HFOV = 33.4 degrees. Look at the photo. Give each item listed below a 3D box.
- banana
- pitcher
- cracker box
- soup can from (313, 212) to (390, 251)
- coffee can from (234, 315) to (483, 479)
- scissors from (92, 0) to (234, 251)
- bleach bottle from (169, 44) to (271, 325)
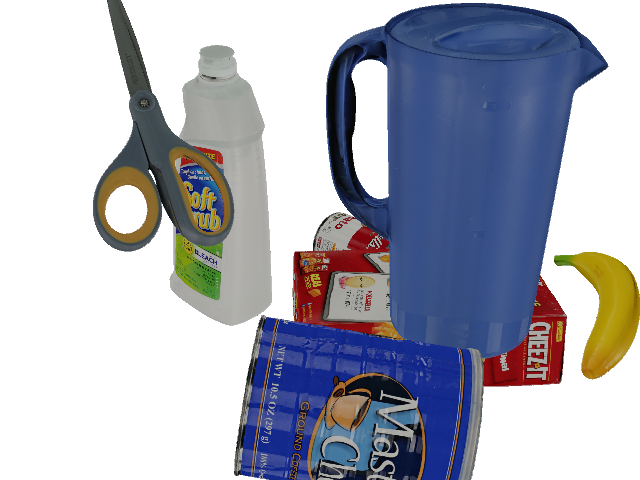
[{"bbox_3d":[0.270,0.062,1.014,0.070,0.037,0.197,-28,23,19],"label":"banana"},{"bbox_3d":[0.097,-0.041,0.768,0.144,0.243,0.149,-19,34,-33],"label":"pitcher"},{"bbox_3d":[0.084,0.065,0.918,0.213,0.072,0.164,-1,20,-3],"label":"cracker box"},{"bbox_3d":[0.050,0.014,1.208,0.102,0.068,0.068,23,15,40],"label":"soup can"},{"bbox_3d":[0.023,0.108,0.673,0.140,0.103,0.103,9,0,1],"label":"coffee can"},{"bbox_3d":[-0.128,-0.073,0.693,0.096,0.202,0.016,-28,-19,-20],"label":"scissors"},{"bbox_3d":[-0.091,-0.051,0.934,0.067,0.251,0.103,-28,43,-36],"label":"bleach bottle"}]
